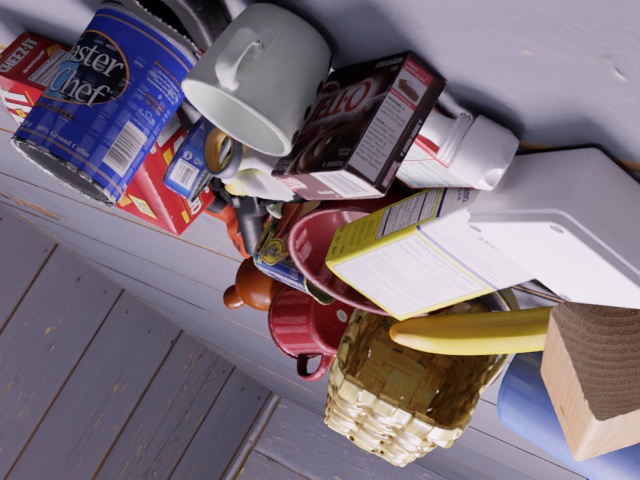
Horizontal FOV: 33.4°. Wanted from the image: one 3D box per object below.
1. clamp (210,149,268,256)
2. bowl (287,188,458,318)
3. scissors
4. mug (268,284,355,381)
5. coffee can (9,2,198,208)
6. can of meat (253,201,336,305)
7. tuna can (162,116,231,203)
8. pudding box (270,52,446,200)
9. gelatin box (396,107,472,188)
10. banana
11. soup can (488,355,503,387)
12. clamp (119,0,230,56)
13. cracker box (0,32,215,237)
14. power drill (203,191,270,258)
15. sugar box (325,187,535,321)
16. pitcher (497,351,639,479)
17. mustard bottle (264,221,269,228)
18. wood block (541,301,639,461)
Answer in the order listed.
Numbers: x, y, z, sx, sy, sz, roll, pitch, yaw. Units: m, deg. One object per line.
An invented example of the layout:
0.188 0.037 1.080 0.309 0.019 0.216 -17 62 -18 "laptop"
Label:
-0.091 -0.058 1.109 0.120 0.039 0.172 43 154 11 "clamp"
0.055 0.002 0.937 0.162 0.055 0.162 15 148 9 "bowl"
-0.100 -0.098 0.910 0.016 0.096 0.202 15 174 -30 "scissors"
-0.001 0.099 1.190 0.093 0.117 0.082 20 164 -29 "mug"
-0.179 -0.113 0.898 0.103 0.140 0.103 29 168 7 "coffee can"
-0.007 0.001 1.042 0.084 0.102 0.057 22 167 43 "can of meat"
-0.112 -0.079 1.004 0.034 0.086 0.086 32 168 -1 "tuna can"
0.023 -0.072 0.707 0.039 0.090 0.114 34 167 -25 "pudding box"
0.069 -0.068 0.757 0.073 0.030 0.089 35 167 -25 "gelatin box"
0.163 0.076 0.942 0.198 0.037 0.069 -7 153 13 "banana"
0.174 0.149 1.279 0.068 0.068 0.102 31 167 -1 "soup can"
-0.139 -0.194 0.727 0.165 0.036 0.209 20 164 42 "clamp"
-0.227 -0.109 1.101 0.214 0.072 0.164 23 149 32 "cracker box"
-0.152 -0.051 1.276 0.187 0.057 0.184 30 168 3 "power drill"
0.094 0.005 0.825 0.093 0.048 0.177 36 143 -25 "sugar box"
0.292 0.187 1.000 0.243 0.149 0.144 27 -179 30 "pitcher"
-0.021 0.011 1.209 0.096 0.058 0.192 25 169 -14 "mustard bottle"
0.233 0.106 0.842 0.206 0.090 0.091 65 -173 -69 "wood block"
